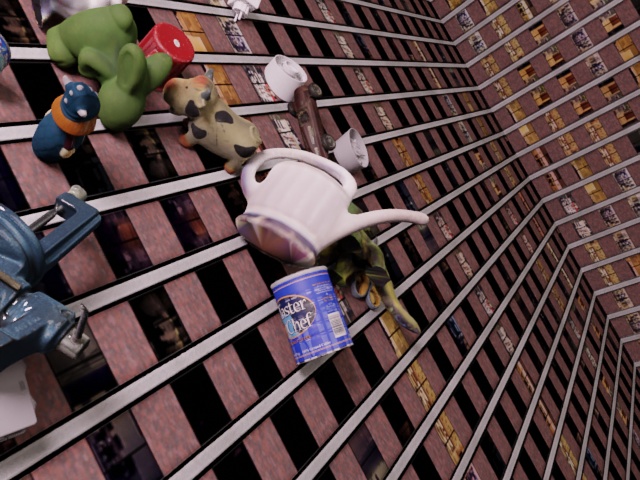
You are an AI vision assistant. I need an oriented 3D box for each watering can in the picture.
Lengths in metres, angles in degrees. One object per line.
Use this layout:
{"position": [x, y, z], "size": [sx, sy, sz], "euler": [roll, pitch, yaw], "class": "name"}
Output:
{"position": [0.003, -0.046, 0.909], "size": [0.349, 0.102, 0.229], "euler": [25, 61, 11], "class": "watering can"}

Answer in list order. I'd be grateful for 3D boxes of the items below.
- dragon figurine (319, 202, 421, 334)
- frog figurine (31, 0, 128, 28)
{"position": [0.081, -0.001, 1.087], "size": [0.406, 0.121, 0.248], "euler": [47, 30, -19], "class": "dragon figurine"}
{"position": [-0.368, -0.400, 0.812], "size": [0.161, 0.120, 0.139], "euler": [-17, 60, -42], "class": "frog figurine"}
